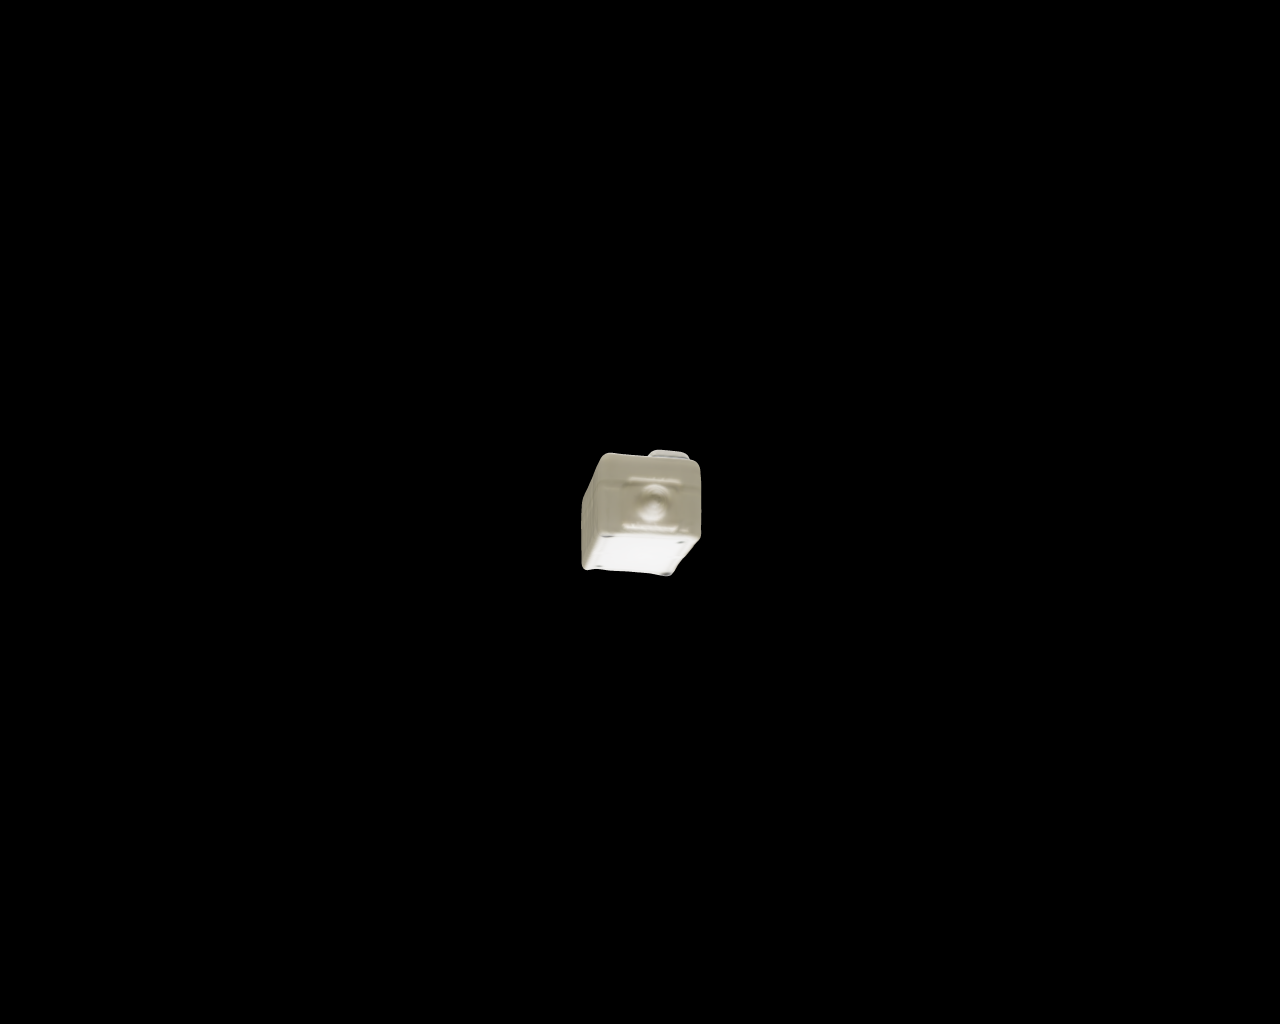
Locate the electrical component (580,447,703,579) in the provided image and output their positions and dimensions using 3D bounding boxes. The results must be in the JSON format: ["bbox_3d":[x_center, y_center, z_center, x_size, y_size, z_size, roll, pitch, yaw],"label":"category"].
[{"bbox_3d":[0.001,-0.003,0.650,0.062,0.061,0.096,4,-20,-11],"label":"electrical component"}]
